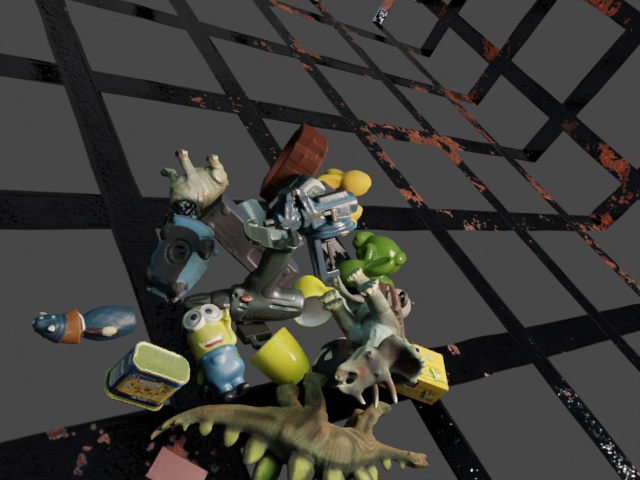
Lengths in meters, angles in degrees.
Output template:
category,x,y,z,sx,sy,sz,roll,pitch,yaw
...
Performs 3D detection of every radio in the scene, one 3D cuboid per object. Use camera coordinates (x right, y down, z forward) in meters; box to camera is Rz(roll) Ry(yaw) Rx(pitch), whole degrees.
category,x,y,z,sx,sy,sz,roll,pitch,yaw
radio,-0.145,0.009,1.112,0.229,0.073,0.131,43,2,-10

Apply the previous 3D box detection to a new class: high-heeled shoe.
category,x,y,z,sx,sy,sz,roll,pitch,yaw
high-heeled shoe,0.054,0.214,1.046,0.086,0.145,0.249,42,37,9

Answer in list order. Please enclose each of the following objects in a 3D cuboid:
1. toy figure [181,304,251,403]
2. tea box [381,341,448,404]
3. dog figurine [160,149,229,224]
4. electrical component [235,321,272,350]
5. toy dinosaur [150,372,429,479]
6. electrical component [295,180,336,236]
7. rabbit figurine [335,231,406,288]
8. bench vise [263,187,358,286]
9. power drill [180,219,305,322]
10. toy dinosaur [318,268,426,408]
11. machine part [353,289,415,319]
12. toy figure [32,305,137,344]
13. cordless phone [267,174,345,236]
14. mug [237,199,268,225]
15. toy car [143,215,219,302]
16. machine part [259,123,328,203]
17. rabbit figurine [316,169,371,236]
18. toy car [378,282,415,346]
category,x,y,z,sx,sy,sz,roll,pitch,yaw
toy figure,-0.186,0.196,0.933,0.082,0.089,0.180,-9,61,-46
tea box,0.181,0.272,1.147,0.169,0.068,0.098,21,36,-16
dog figurine,-0.271,-0.088,1.214,0.172,0.121,0.190,3,58,-32
electrical component,-0.125,0.177,1.030,0.063,0.021,0.094,-5,27,-32
toy dinosaur,-0.027,0.322,0.873,0.471,0.105,0.199,21,44,-14
electrical component,-0.025,-0.079,1.369,0.058,0.114,0.134,36,32,7
rabbit figurine,0.115,0.072,1.282,0.170,0.121,0.159,-26,32,-36
bench vise,-0.008,-0.005,1.185,0.224,0.240,0.129,-20,16,-30
power drill,-0.128,0.068,0.994,0.232,0.207,0.086,10,24,-17
toy dinosaur,0.094,0.162,0.994,0.192,0.131,0.405,60,7,-4
machine part,0.127,0.157,1.238,0.243,0.079,0.079,-4,49,-42
toy figure,-0.378,0.138,0.866,0.154,0.064,0.057,-3,85,-35
cordless phone,-0.022,-0.054,1.269,0.184,0.146,0.089,43,2,-22
mug,-0.148,-0.029,1.250,0.109,0.081,0.107,-7,61,-56
toy car,-0.258,0.042,1.031,0.109,0.161,0.103,21,-9,17
machine part,-0.065,-0.187,1.374,0.087,0.201,0.201,32,20,-15
rabbit figurine,0.066,-0.126,1.452,0.162,0.173,0.122,42,39,5
toy car,0.152,0.165,1.141,0.089,0.053,0.202,18,43,-14
